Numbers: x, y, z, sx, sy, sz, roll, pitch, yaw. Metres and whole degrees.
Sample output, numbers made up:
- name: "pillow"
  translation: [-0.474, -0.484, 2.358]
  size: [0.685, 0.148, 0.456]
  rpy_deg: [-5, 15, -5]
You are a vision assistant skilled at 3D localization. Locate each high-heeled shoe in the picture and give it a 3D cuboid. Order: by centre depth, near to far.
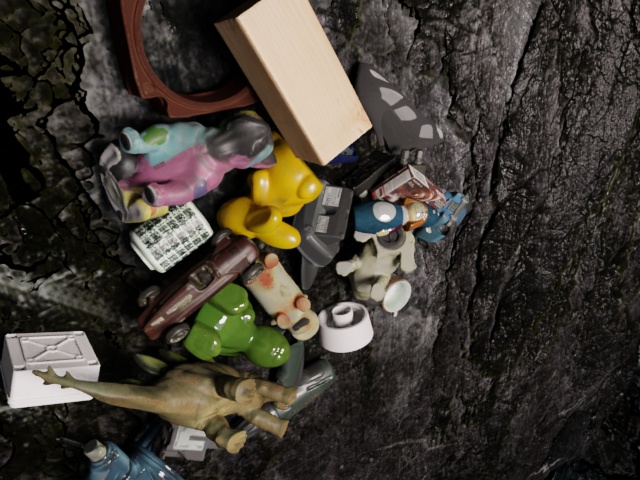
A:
- name: "high-heeled shoe"
  translation: [0.144, -0.236, 0.973]
  size: [0.248, 0.086, 0.145]
  rpy_deg: [-11, 87, -51]

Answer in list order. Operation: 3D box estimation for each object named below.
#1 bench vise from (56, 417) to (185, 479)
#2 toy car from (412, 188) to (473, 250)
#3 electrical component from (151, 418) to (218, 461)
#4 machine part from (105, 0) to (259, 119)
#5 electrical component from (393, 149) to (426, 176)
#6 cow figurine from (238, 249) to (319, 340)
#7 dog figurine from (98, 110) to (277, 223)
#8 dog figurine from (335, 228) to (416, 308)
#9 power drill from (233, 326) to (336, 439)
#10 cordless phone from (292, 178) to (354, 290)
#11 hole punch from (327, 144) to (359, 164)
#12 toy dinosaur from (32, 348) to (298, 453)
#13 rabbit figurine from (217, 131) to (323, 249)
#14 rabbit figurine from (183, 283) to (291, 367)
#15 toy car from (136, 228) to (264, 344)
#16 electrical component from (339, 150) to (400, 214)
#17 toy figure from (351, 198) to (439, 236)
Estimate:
- name: "bench vise"
  translation: [-0.285, 0.350, 0.900]
  size: [0.240, 0.129, 0.223]
  rpy_deg: [-51, 124, -32]
- name: "toy car"
  translation: [0.222, -0.055, 1.066]
  size: [0.103, 0.161, 0.109]
  rpy_deg: [37, 76, 0]
- name: "electrical component"
  translation: [-0.202, 0.311, 0.863]
  size: [0.119, 0.048, 0.074]
  rpy_deg: [16, 80, -39]
- name: "machine part"
  translation: [-0.162, -0.270, 0.704]
  size: [0.201, 0.087, 0.201]
  rpy_deg: [-18, 120, -28]
- name: "electrical component"
  translation: [0.161, -0.119, 0.976]
  size: [0.063, 0.021, 0.093]
  rpy_deg: [-6, 116, -33]
- name: "cow figurine"
  translation: [-0.071, 0.099, 0.933]
  size: [0.085, 0.127, 0.194]
  rpy_deg: [-40, 111, -8]
- name: "dog figurine"
  translation: [-0.167, -0.109, 0.737]
  size: [0.219, 0.192, 0.108]
  rpy_deg: [-25, 94, -39]
- name: "dog figurine"
  translation: [0.114, 0.041, 1.019]
  size: [0.172, 0.121, 0.190]
  rpy_deg: [-43, 168, -1]
- name: "power drill"
  translation: [-0.078, 0.263, 1.026]
  size: [0.232, 0.086, 0.207]
  rpy_deg: [-22, 118, -25]
- name: "cordless phone"
  translation: [-0.002, -0.004, 0.957]
  size: [0.184, 0.089, 0.146]
  rpy_deg: [99, 3, -54]
- name: "hole punch"
  translation: [0.002, -0.177, 0.844]
  size: [0.116, 0.142, 0.092]
  rpy_deg: [-16, 151, -10]
- name: "toy dinosaur"
  translation: [-0.181, 0.229, 0.796]
  size: [0.470, 0.199, 0.105]
  rpy_deg: [37, 69, -59]
- name: "rabbit figurine"
  translation: [-0.080, -0.056, 0.841]
  size: [0.173, 0.162, 0.121]
  rpy_deg: [-35, 142, 5]
- name: "rabbit figurine"
  translation: [-0.135, 0.159, 0.875]
  size: [0.170, 0.159, 0.121]
  rpy_deg: [33, 68, -16]
- name: "toy car"
  translation: [-0.176, 0.065, 0.780]
  size: [0.202, 0.089, 0.053]
  rpy_deg: [-38, 166, -10]
- name: "electrical component"
  translation: [0.110, -0.096, 1.003]
  size: [0.134, 0.058, 0.114]
  rpy_deg: [-36, 130, -17]
- name: "toy figure"
  translation: [0.131, -0.039, 0.908]
  size: [0.154, 0.058, 0.064]
  rpy_deg: [-4, 99, -7]
